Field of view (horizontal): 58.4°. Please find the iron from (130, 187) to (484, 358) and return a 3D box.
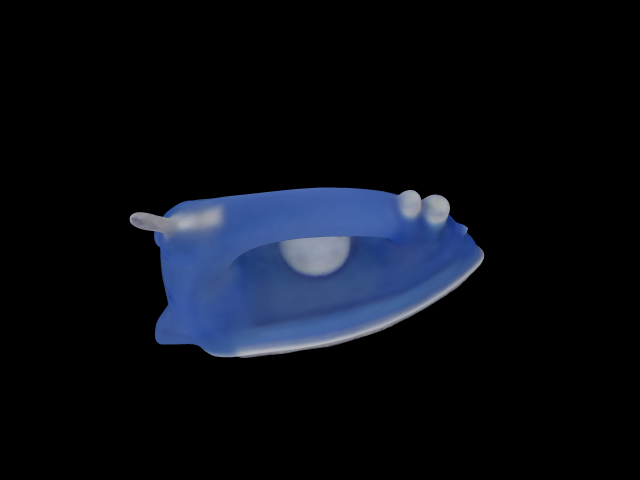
[{"bbox_3d":[0.004,0.001,0.400,0.258,0.141,0.118,-8,66,-3],"label":"iron"}]
